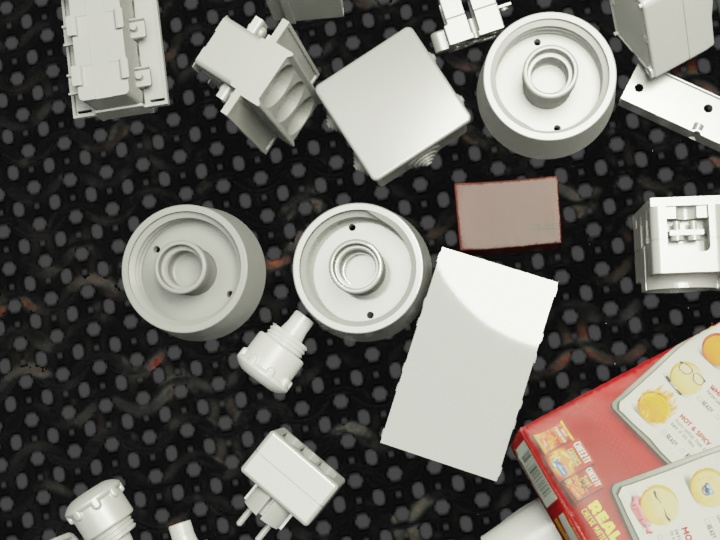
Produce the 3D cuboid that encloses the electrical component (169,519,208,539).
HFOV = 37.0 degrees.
[{"bbox_3d":[-0.129,0.223,0.822,0.043,0.043,0.062,-19,82,4],"label":"electrical component"}]

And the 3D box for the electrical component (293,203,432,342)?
[{"bbox_3d":[0.000,0.000,0.820,0.108,0.060,0.108,-1,84,6],"label":"electrical component"}]

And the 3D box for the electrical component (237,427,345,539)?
[{"bbox_3d":[-0.062,0.170,0.817,0.066,0.047,0.076,39,90,8],"label":"electrical component"}]

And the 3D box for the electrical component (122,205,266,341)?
[{"bbox_3d":[-0.132,0.000,0.835,0.108,0.060,0.108,-1,84,6],"label":"electrical component"}]

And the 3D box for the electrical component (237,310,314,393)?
[{"bbox_3d":[-0.061,0.060,0.830,0.048,0.048,0.062,36,82,8],"label":"electrical component"}]

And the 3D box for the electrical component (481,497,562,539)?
[{"bbox_3d":[0.143,0.210,0.793,0.077,0.044,0.079,-33,82,2],"label":"electrical component"}]

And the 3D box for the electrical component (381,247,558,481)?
[{"bbox_3d":[0.082,0.070,0.804,0.089,0.062,0.150,17,87,8],"label":"electrical component"}]

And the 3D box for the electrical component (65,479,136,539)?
[{"bbox_3d":[-0.194,0.197,0.831,0.048,0.048,0.062,-33,89,2],"label":"electrical component"}]

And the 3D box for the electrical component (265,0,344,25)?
[{"bbox_3d":[-0.047,-0.242,0.823,0.057,0.113,0.078,-5,84,3],"label":"electrical component"}]

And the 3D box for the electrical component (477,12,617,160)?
[{"bbox_3d":[0.143,-0.143,0.819,0.108,0.060,0.108,-1,84,6],"label":"electrical component"}]

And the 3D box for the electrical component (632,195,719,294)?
[{"bbox_3d":[0.280,-0.018,0.777,0.150,0.089,0.061,-2,84,6],"label":"electrical component"}]

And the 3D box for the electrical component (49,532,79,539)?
[{"bbox_3d":[-0.237,0.258,0.824,0.059,0.054,0.095,-24,82,3],"label":"electrical component"}]

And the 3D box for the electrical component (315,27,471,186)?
[{"bbox_3d":[0.027,-0.124,0.835,0.100,0.048,0.099,-33,82,2],"label":"electrical component"}]

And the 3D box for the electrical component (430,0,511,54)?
[{"bbox_3d":[0.083,-0.206,0.840,0.066,0.048,0.055,-17,91,5],"label":"electrical component"}]

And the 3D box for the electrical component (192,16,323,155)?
[{"bbox_3d":[-0.076,-0.141,0.812,0.063,0.121,0.078,33,89,10],"label":"electrical component"}]

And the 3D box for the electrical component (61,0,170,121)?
[{"bbox_3d":[-0.201,-0.188,0.859,0.079,0.063,0.121,-8,84,5],"label":"electrical component"}]

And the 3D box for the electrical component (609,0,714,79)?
[{"bbox_3d":[0.226,-0.195,0.802,0.061,0.096,0.061,-29,53,3],"label":"electrical component"}]
